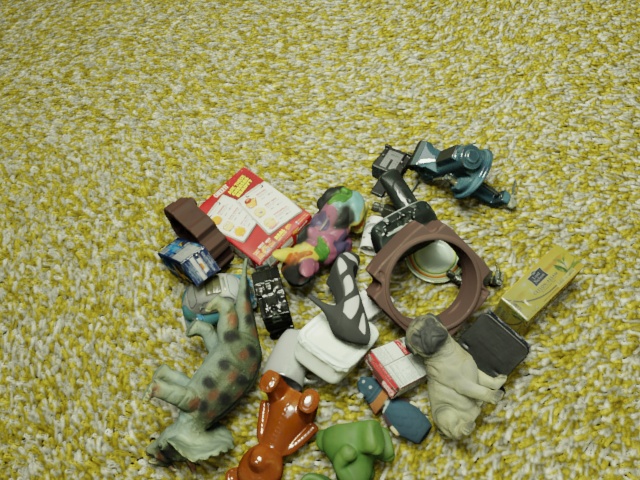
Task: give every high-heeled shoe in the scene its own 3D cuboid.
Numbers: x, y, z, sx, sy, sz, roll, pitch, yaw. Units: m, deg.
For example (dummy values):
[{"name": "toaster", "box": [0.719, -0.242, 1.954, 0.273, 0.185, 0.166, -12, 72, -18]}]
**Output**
[{"name": "high-heeled shoe", "box": [0.073, 0.107, 1.056, 0.145, 0.086, 0.249, 33, 34, 12]}]

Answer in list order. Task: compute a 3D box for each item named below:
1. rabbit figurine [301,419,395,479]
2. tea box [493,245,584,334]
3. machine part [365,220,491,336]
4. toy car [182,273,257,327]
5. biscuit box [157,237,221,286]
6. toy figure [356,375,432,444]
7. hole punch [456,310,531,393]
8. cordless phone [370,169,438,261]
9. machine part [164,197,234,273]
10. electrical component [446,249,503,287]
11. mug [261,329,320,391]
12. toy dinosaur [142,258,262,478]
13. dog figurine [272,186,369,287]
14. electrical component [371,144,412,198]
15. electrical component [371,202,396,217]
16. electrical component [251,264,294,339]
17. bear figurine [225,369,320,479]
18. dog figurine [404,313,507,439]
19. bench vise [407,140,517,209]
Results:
[{"name": "rabbit figurine", "box": [0.049, 0.402, 0.907, 0.159, 0.121, 0.170, -8, 59, 8]}, {"name": "tea box", "box": [0.424, 0.100, 1.052, 0.169, 0.098, 0.068, -39, 65, -17]}, {"name": "machine part", "box": [0.204, 0.078, 1.023, 0.201, 0.087, 0.201, 44, 89, -9]}, {"name": "toy car", "box": [-0.215, 0.117, 1.105, 0.162, 0.102, 0.109, -14, 61, 0]}, {"name": "biscuit box", "box": [-0.275, 0.042, 1.109, 0.059, 0.062, 0.203, -39, 21, -20]}, {"name": "toy figure", "box": [0.130, 0.308, 0.987, 0.155, 0.057, 0.064, 35, 41, 26]}, {"name": "hole punch", "box": [0.325, 0.204, 1.018, 0.142, 0.092, 0.115, 43, 108, 18]}, {"name": "cordless phone", "box": [0.155, -0.056, 1.126, 0.147, 0.088, 0.184, -27, 74, -9]}, {"name": "machine part", "box": [-0.255, -0.011, 1.144, 0.179, 0.179, 0.056, 40, 68, 23]}, {"name": "electrical component", "box": [0.319, 0.069, 1.096, 0.102, 0.045, 0.078, 38, 72, 0]}, {"name": "mug", "box": [-0.048, 0.230, 1.038, 0.110, 0.080, 0.107, 9, 55, 10]}, {"name": "toy dinosaur", "box": [-0.183, 0.241, 0.989, 0.192, 0.131, 0.405, 39, 72, -11]}, {"name": "dog figurine", "box": [-0.002, -0.003, 1.085, 0.109, 0.191, 0.219, 32, 31, 14]}, {"name": "electrical component", "box": [0.157, -0.160, 1.253, 0.075, 0.047, 0.119, 29, 66, 20]}, {"name": "electrical component", "box": [0.161, -0.062, 1.192, 0.094, 0.063, 0.021, 17, 107, 8]}, {"name": "electrical component", "box": [-0.096, 0.117, 1.084, 0.058, 0.114, 0.134, -15, 58, -7]}, {"name": "bear figurine", "box": [-0.086, 0.351, 0.948, 0.120, 0.131, 0.196, 23, 60, 21]}, {"name": "dog figurine", "box": [0.209, 0.244, 0.960, 0.191, 0.121, 0.172, 38, 99, 14]}, {"name": "bench vise", "box": [0.316, -0.131, 1.170, 0.240, 0.223, 0.129, 29, 69, -13]}]
